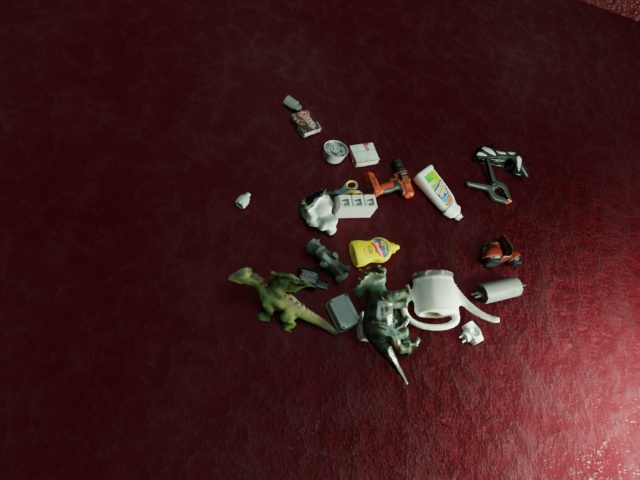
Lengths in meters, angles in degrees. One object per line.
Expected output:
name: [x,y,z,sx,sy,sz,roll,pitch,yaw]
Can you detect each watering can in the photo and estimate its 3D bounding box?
watering can: [0.462,0.215,1.870,0.348,0.102,0.229,-2,65,-1]

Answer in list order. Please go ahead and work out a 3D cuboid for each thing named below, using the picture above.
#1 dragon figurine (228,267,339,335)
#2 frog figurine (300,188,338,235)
dragon figurine: [-0.100,0.189,1.666,0.410,0.237,0.125,19,56,-4]
frog figurine: [0.006,-0.097,1.933,0.157,0.122,0.140,56,46,-26]
